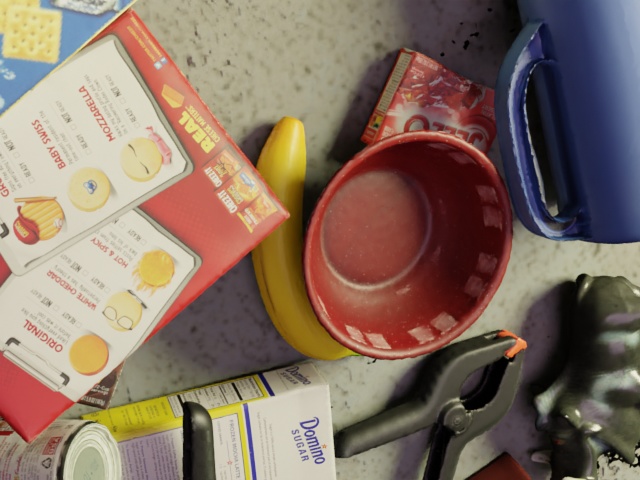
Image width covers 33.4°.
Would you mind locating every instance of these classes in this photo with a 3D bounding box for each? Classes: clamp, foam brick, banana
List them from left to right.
[{"bbox_3d":[-0.089,0.215,0.751,0.164,0.036,0.209,-44,119,4],"label":"clamp"},{"bbox_3d":[-0.017,0.013,0.761,0.069,0.037,0.198,-33,118,-32],"label":"banana"},{"bbox_3d":[0.089,0.134,0.830,0.120,0.039,0.171,35,88,-31],"label":"clamp"},{"bbox_3d":[0.141,0.223,0.869,0.078,0.051,0.053,-32,114,-7],"label":"foam brick"}]

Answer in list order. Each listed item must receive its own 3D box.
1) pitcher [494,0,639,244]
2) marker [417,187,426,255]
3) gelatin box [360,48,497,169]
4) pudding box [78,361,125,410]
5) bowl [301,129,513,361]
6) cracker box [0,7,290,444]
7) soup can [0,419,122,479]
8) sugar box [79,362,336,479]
[{"bbox_3d":[0.197,-0.123,0.740,0.145,0.149,0.243,-10,111,26],"label":"pitcher"},{"bbox_3d":[0.071,0.016,0.798,0.020,0.020,0.121,-7,108,-17],"label":"marker"},{"bbox_3d":[0.084,-0.086,0.764,0.089,0.030,0.073,21,99,-23],"label":"gelatin box"},{"bbox_3d":[-0.182,0.055,0.712,0.113,0.039,0.090,18,99,-24],"label":"pudding box"},{"bbox_3d":[0.052,-0.001,0.738,0.161,0.055,0.162,-8,109,-23],"label":"bowl"},{"bbox_3d":[-0.152,-0.012,0.655,0.213,0.072,0.164,-42,105,-15],"label":"cracker box"},{"bbox_3d":[-0.187,0.149,0.681,0.102,0.068,0.068,-4,112,21],"label":"soup can"},{"bbox_3d":[-0.078,0.154,0.775,0.176,0.048,0.093,-12,115,-18],"label":"sugar box"}]
